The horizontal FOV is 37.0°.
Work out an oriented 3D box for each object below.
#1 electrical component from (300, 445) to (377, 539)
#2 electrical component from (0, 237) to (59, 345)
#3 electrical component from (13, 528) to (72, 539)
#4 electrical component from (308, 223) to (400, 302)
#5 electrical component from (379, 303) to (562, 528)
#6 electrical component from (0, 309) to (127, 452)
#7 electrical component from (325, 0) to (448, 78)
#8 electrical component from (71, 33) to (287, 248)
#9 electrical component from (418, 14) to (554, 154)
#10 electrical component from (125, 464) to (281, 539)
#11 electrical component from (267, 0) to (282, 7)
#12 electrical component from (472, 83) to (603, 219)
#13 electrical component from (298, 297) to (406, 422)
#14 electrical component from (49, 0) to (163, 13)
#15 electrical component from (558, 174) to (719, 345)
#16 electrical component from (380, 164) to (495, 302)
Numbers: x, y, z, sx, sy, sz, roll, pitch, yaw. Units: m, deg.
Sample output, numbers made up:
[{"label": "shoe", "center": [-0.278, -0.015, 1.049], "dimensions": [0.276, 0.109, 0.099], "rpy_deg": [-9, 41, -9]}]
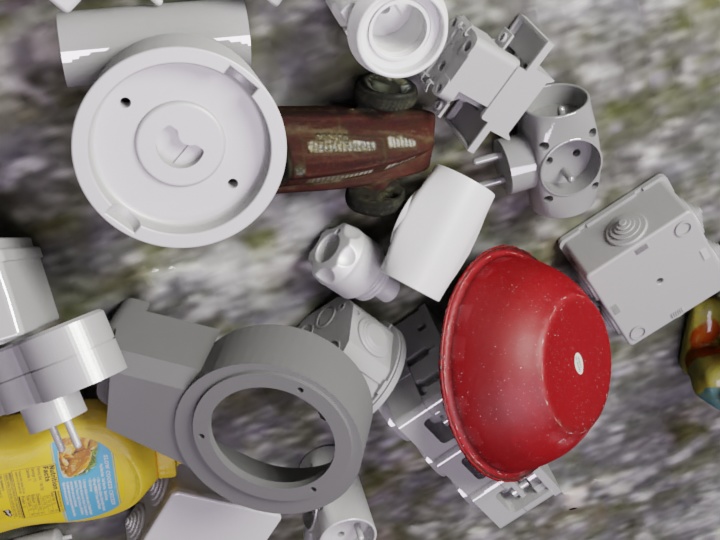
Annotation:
[{"label": "electrical component", "center": [-0.022, 0.188, 0.816], "dimensions": [0.044, 0.077, 0.079], "rpy_deg": [3, 123, -18]}, {"label": "electrical component", "center": [-0.239, 0.023, 0.613], "dimensions": [0.109, 0.109, 0.056], "rpy_deg": [-17, 93, -4]}, {"label": "electrical component", "center": [-0.251, 0.218, 0.793], "dimensions": [0.078, 0.040, 0.040], "rpy_deg": [-13, 127, -6]}, {"label": "electrical component", "center": [0.000, 0.000, 0.712], "dimensions": [0.043, 0.043, 0.062], "rpy_deg": [-44, 126, 16]}, {"label": "electrical component", "center": [0.072, 0.110, 0.781], "dimensions": [0.062, 0.089, 0.150], "rpy_deg": [-35, 126, 10]}, {"label": "electrical component", "center": [-0.191, 0.076, 0.655], "dimensions": [0.138, 0.052, 0.073], "rpy_deg": [-19, 94, 42]}, {"label": "electrical component", "center": [0.017, -0.143, 0.608], "dimensions": [0.058, 0.057, 0.078], "rpy_deg": [-32, 127, 7]}, {"label": "electrical component", "center": [-0.095, -0.073, 0.571], "dimensions": [0.108, 0.060, 0.108], "rpy_deg": [-4, 117, -8]}, {"label": "electrical component", "center": [0.074, -0.118, 0.649], "dimensions": [0.064, 0.042, 0.081], "rpy_deg": [22, 115, -33]}, {"label": "electrical component", "center": [-0.120, 0.188, 0.805], "dimensions": [0.100, 0.048, 0.099], "rpy_deg": [20, 117, -27]}, {"label": "electrical component", "center": [-0.037, -0.180, 0.578], "dimensions": [0.065, 0.044, 0.044], "rpy_deg": [-41, 125, 8]}, {"label": "electrical component", "center": [0.111, -0.071, 0.694], "dimensions": [0.079, 0.044, 0.077], "rpy_deg": [-16, 127, -5]}, {"label": "electrical component", "center": [-0.012, 0.062, 0.731], "dimensions": [0.051, 0.080, 0.080], "rpy_deg": [37, 108, -28]}, {"label": "electrical component", "center": [-0.124, -0.169, 0.555], "dimensions": [0.083, 0.047, 0.076], "rpy_deg": [-42, 125, 14]}, {"label": "electrical component", "center": [0.203, -0.005, 0.765], "dimensions": [0.100, 0.048, 0.099], "rpy_deg": [-34, 126, 9]}, {"label": "electrical component", "center": [0.053, -0.022, 0.701], "dimensions": [0.044, 0.079, 0.077], "rpy_deg": [28, 91, 14]}]
